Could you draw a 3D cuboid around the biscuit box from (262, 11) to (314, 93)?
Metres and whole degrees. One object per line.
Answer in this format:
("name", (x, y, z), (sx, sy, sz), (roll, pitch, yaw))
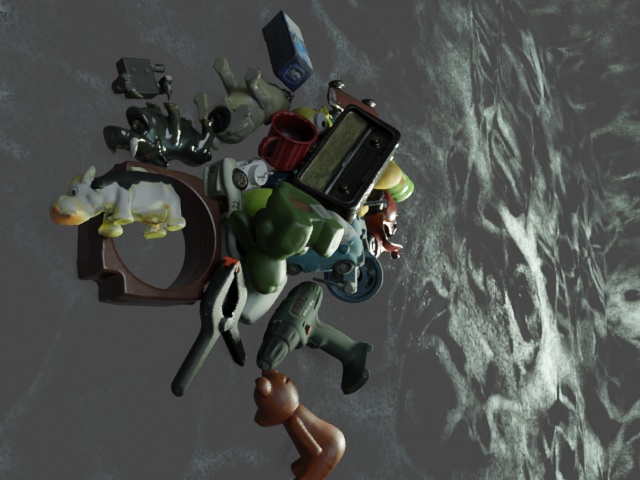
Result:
("biscuit box", (-0.067, -0.384, 1.088), (0.059, 0.063, 0.203), (34, 29, -38))

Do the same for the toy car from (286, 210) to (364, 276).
("toy car", (-0.002, -0.003, 0.956), (0.109, 0.162, 0.102), (-99, -173, -56))

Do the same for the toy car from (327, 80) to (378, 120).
("toy car", (0.074, -0.313, 1.290), (0.202, 0.053, 0.089), (9, 82, -50))

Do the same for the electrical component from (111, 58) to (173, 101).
("electrical component", (-0.287, -0.259, 0.874), (0.102, 0.045, 0.078), (-7, 85, -49))

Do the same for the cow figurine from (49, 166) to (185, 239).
("cow figurine", (-0.261, -0.057, 0.693), (0.167, 0.068, 0.098), (8, 67, -50))

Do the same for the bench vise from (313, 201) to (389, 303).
("bench vise", (0.066, 0.038, 1.084), (0.240, 0.129, 0.223), (-62, 156, -74))

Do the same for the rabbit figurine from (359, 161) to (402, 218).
("rabbit figurine", (0.089, -0.143, 1.164), (0.162, 0.173, 0.122), (41, 54, -38))

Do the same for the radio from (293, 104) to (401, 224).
("radio", (0.054, -0.145, 1.046), (0.131, 0.073, 0.229), (30, 65, 7))

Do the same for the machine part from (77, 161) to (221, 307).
("machine part", (-0.252, -0.003, 0.805), (0.201, 0.087, 0.201), (9, 71, -45))

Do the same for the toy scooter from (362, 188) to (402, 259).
("toy scooter", (0.150, -0.025, 1.269), (0.135, 0.075, 0.184), (32, 59, -38))

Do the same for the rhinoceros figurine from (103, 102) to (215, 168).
("rhinoceros figurine", (-0.254, -0.162, 0.857), (0.190, 0.073, 0.112), (1, 102, -57))

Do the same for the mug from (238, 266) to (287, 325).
("mug", (-0.116, 0.098, 0.941), (0.107, 0.081, 0.109), (-58, 157, -31))

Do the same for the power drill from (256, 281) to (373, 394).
("power drill", (-0.007, 0.195, 0.981), (0.207, 0.086, 0.232), (34, 35, -11))

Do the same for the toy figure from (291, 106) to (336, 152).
("toy figure", (-0.010, -0.229, 1.137), (0.180, 0.089, 0.082), (-12, 97, -71))

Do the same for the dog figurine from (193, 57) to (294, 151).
("dog figurine", (-0.131, -0.232, 1.016), (0.172, 0.121, 0.190), (-58, 157, 5))

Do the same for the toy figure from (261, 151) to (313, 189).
("toy figure", (-0.060, -0.133, 1.079), (0.064, 0.058, 0.154), (52, 45, -7))

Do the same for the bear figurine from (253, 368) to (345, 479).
("bear figurine", (-0.057, 0.321, 0.917), (0.196, 0.120, 0.132), (40, 91, -1))

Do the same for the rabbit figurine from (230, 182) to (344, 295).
("rabbit figurine", (-0.076, 0.003, 0.852), (0.159, 0.170, 0.121), (45, 26, 25))

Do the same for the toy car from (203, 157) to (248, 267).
("toy car", (-0.163, -0.042, 0.924), (0.056, 0.074, 0.201), (10, 71, -50))
